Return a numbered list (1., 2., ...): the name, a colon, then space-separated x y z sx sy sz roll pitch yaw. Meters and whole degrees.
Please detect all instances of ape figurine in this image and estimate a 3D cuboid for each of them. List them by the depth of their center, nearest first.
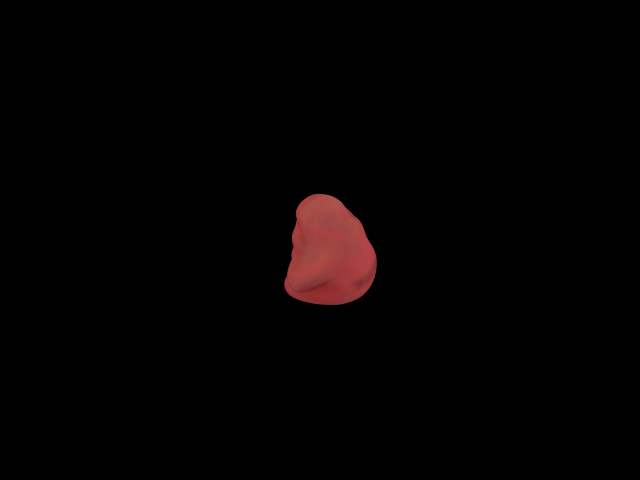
1. ape figurine: 0.004 0.001 0.400 0.076 0.092 0.078 33 61 21
